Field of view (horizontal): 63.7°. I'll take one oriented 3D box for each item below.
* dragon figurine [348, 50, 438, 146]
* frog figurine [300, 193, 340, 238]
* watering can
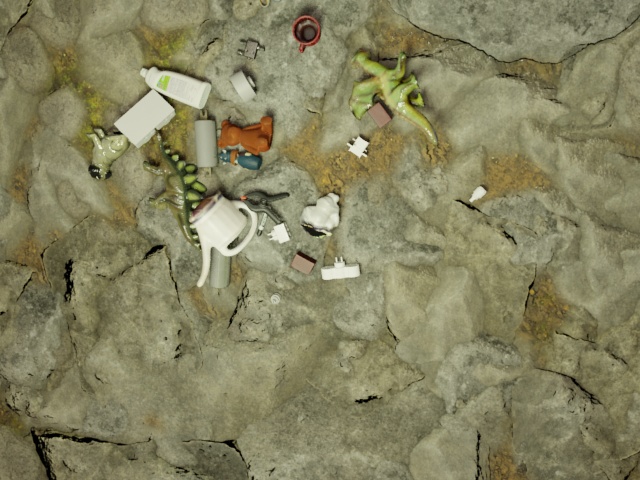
[{"bbox_3d":[0.217,-0.468,1.710,0.242,0.121,0.414,-19,78,8],"label":"dragon figurine"},{"bbox_3d":[0.006,-0.093,1.843,0.138,0.120,0.162,13,66,13],"label":"frog figurine"},{"bbox_3d":[-0.369,-0.024,1.813,0.222,0.103,0.353,47,63,-14],"label":"watering can"}]
